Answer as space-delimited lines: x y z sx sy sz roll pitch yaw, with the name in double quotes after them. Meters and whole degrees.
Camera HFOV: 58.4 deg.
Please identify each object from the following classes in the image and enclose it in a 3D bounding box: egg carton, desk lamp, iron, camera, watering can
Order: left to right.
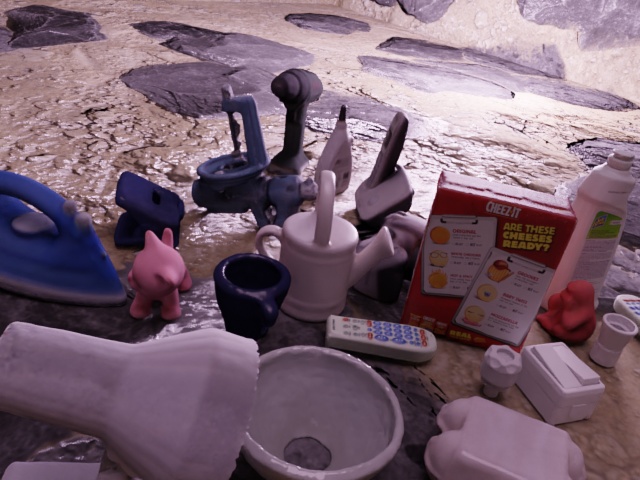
-0.355 -0.016 0.725 0.257 0.141 0.119 18 31 13 "iron"
-0.154 0.154 0.422 0.203 0.213 0.118 5 30 -9 "desk lamp"
0.007 0.002 0.750 0.173 0.194 0.100 -3 32 -21 "watering can"
0.139 0.028 0.839 0.136 0.101 0.143 25 33 25 "camera"
0.179 0.219 0.556 0.150 0.069 0.107 19 31 15 "egg carton"

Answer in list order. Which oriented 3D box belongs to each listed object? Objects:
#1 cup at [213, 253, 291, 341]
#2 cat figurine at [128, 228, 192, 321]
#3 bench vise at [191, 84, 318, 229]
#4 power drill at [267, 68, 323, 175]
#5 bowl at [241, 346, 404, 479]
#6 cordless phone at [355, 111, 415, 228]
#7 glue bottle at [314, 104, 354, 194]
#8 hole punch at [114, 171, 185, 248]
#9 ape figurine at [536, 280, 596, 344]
-0.079 0.083 0.684 0.092 0.095 0.117 -7 34 -26 "cup"
-0.197 0.035 0.709 0.067 0.118 0.127 6 30 -7 "cat figurine"
-0.100 -0.130 0.918 0.207 0.220 0.121 7 30 -4 "bench vise"
-0.053 -0.238 1.126 0.075 0.208 0.230 15 30 9 "power drill"
-0.008 0.184 0.554 0.167 0.075 0.167 8 30 -4 "bowl"
0.123 -0.123 1.007 0.094 0.185 0.147 4 30 -9 "cordless phone"
0.033 -0.169 1.070 0.078 0.173 0.037 -19 40 -40 "glue bottle"
-0.255 -0.049 0.861 0.101 0.091 0.108 2 31 -14 "hole punch"
0.351 0.095 0.797 0.076 0.092 0.078 22 32 20 "ape figurine"
